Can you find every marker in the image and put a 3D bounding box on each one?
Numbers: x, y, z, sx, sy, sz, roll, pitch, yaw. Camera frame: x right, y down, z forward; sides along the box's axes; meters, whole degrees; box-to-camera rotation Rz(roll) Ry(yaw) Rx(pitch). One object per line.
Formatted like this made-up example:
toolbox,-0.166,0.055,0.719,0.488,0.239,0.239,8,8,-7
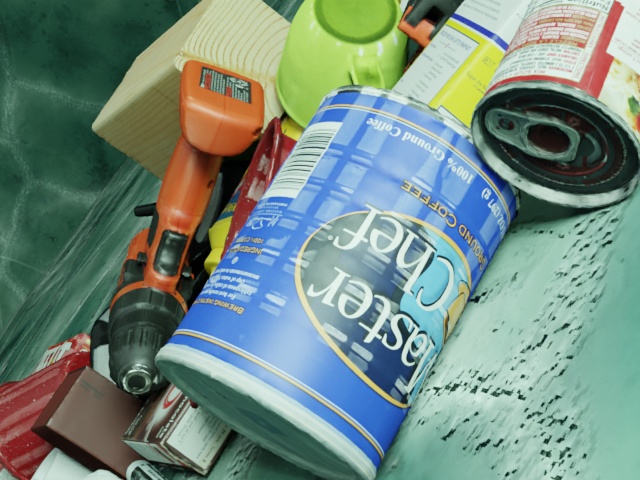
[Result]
marker,-0.100,0.154,0.656,0.020,0.020,0.121,-57,15,-13

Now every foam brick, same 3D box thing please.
foam brick,-0.155,0.133,0.760,0.053,0.078,0.051,-59,14,-26

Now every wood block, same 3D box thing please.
wood block,-0.100,-0.121,0.872,0.206,0.090,0.090,-15,43,61

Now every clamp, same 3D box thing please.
clamp,0.098,-0.192,0.671,0.171,0.039,0.120,-54,6,-4

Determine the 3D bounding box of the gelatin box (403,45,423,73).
gelatin box,0.098,-0.139,0.681,0.089,0.030,0.073,-57,15,-9

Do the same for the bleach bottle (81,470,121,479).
bleach bottle,-0.134,0.196,0.586,0.103,0.068,0.251,-50,13,12

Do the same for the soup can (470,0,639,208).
soup can,0.110,-0.073,0.427,0.069,0.068,0.102,-29,29,58

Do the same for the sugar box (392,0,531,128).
sugar box,0.082,-0.088,0.592,0.176,0.048,0.093,-48,18,11

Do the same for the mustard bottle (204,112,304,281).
mustard bottle,-0.032,-0.032,0.789,0.096,0.058,0.191,-15,41,57

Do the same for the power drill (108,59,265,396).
power drill,-0.092,-0.012,0.697,0.184,0.057,0.188,-102,33,-63

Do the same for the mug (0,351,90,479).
mug,-0.202,0.137,0.867,0.082,0.093,0.117,-29,6,22

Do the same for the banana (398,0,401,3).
banana,0.037,-0.190,0.916,0.037,0.069,0.198,-32,22,-19

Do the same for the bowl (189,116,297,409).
bowl,-0.023,0.018,0.575,0.162,0.055,0.162,-165,91,-81

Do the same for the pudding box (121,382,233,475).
pudding box,-0.069,0.089,0.669,0.113,0.039,0.090,-59,16,-20

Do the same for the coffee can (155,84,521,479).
coffee can,0.010,0.020,0.458,0.140,0.102,0.103,-59,15,-18

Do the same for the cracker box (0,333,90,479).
cracker box,-0.268,0.194,0.978,0.213,0.072,0.164,-59,16,-21
